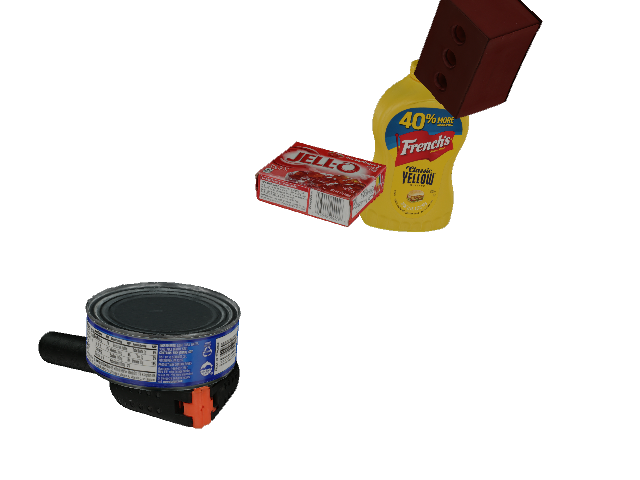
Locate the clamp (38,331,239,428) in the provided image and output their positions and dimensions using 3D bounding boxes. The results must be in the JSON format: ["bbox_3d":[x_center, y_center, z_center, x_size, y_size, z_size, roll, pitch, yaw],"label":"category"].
[{"bbox_3d":[-0.110,0.093,0.817,0.164,0.036,0.210,-9,14,-28],"label":"clamp"}]

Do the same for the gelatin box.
[{"bbox_3d":[0.000,-0.050,0.900,0.089,0.030,0.073,17,33,21],"label":"gelatin box"}]

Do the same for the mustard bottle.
[{"bbox_3d":[0.098,-0.104,1.072,0.096,0.192,0.058,3,27,-12],"label":"mustard bottle"}]

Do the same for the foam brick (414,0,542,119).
[{"bbox_3d":[0.108,-0.134,0.745,0.051,0.053,0.078,-24,-30,-29],"label":"foam brick"}]

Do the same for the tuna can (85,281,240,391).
[{"bbox_3d":[-0.088,0.053,0.598,0.086,0.034,0.086,5,16,-2],"label":"tuna can"}]
